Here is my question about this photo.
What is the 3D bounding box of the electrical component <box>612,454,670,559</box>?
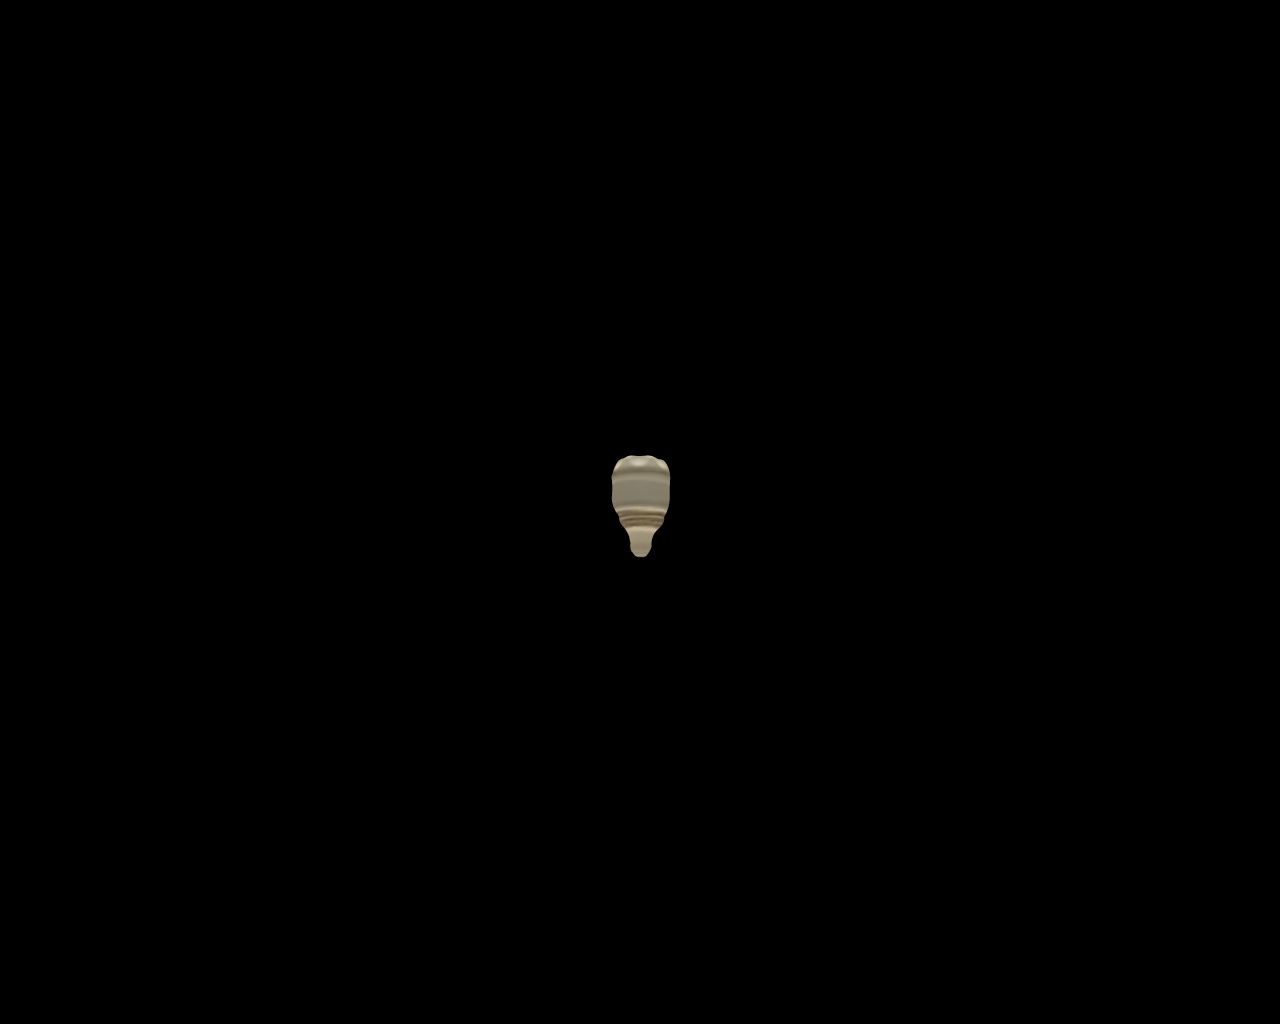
[{"bbox_3d":[0.001,-0.003,0.650,0.035,0.061,0.035,0,-9,0],"label":"electrical component"}]
